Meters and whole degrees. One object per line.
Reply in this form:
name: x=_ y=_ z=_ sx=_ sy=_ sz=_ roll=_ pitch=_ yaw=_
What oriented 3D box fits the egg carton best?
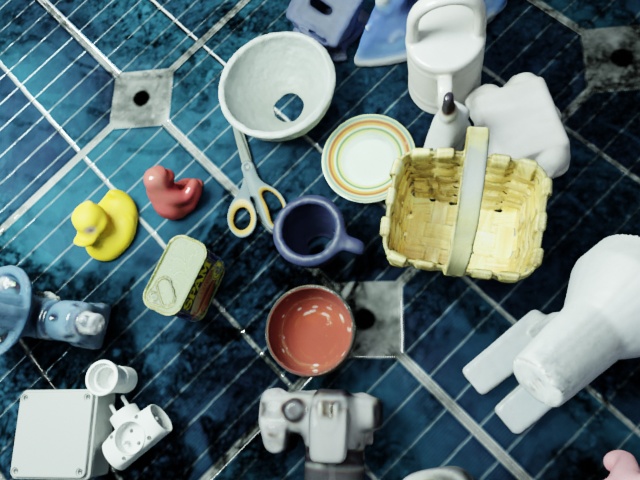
egg carton: x=0.257 y=-0.142 z=0.742 sx=0.107 sy=0.069 sz=0.150 roll=-16 pitch=72 yaw=6

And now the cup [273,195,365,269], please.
cup: x=0.007 y=0.003 z=0.734 sx=0.117 sy=0.095 sz=0.092 roll=18 pitch=78 yaw=15

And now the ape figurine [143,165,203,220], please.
ape figurine: x=-0.213 y=-0.073 z=0.800 sx=0.077 sy=0.092 sz=0.076 roll=27 pitch=81 yaw=17

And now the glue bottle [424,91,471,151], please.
glue bottle: x=0.157 y=-0.134 z=0.704 sx=0.037 sy=0.173 sz=0.078 roll=35 pitch=83 yaw=18

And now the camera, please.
camera: x=-0.001 y=0.243 z=0.662 sx=0.143 sy=0.101 sz=0.137 roll=-1 pitch=74 yaw=11

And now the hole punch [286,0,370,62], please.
hole punch: x=0.012 y=-0.333 z=0.833 sx=0.108 sy=0.091 sz=0.101 roll=38 pitch=84 yaw=18

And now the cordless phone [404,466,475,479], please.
cordless phone: x=0.134 y=0.309 z=0.573 sx=0.094 sy=0.185 sz=0.147 roll=-21 pitch=71 yaw=5

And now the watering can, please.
watering can: x=0.157 y=-0.256 z=0.728 sx=0.101 sy=0.194 sz=0.173 roll=-21 pitch=71 yaw=4

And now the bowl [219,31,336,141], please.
bowl: x=-0.055 y=-0.206 z=0.817 sx=0.167 sy=0.075 sz=0.167 roll=-3 pitch=73 yaw=10

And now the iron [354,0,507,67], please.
iron: x=0.150 y=-0.344 z=0.783 sx=0.258 sy=0.141 sz=0.118 roll=-32 pitch=71 yaw=0

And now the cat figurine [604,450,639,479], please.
cat figurine: x=0.296 y=0.277 z=0.587 sx=0.128 sy=0.118 sz=0.067 roll=-36 pitch=71 yaw=-1

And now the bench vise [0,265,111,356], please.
bench vise: x=-0.383 y=0.079 z=0.720 sx=0.207 sy=0.220 sz=0.121 roll=-13 pitch=72 yaw=7

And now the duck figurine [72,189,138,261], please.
duck figurine: x=-0.311 y=-0.029 z=0.808 sx=0.077 sy=0.086 sz=0.105 roll=17 pitch=78 yaw=15

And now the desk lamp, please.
desk lamp: x=0.262 y=0.107 z=0.592 sx=0.203 sy=0.214 sz=0.117 roll=-40 pitch=71 yaw=-2
